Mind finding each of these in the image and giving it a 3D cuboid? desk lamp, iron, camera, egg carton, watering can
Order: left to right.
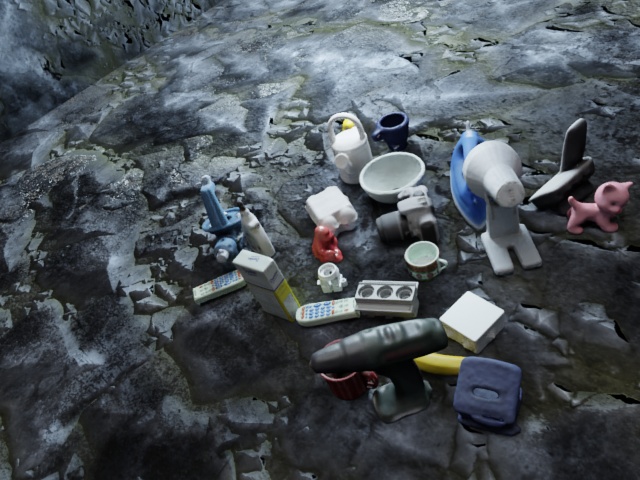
[{"bbox_3d":[0.029,-0.071,1.449,0.107,0.070,0.150,-28,41,-6],"label":"egg carton"},{"bbox_3d":[0.080,-0.248,1.520,0.101,0.194,0.172,-18,41,5],"label":"watering can"},{"bbox_3d":[0.197,-0.056,1.334,0.136,0.101,0.143,-15,41,8],"label":"camera"},{"bbox_3d":[0.360,-0.158,1.342,0.118,0.142,0.258,-8,43,17],"label":"iron"},{"bbox_3d":[0.380,-0.074,1.187,0.118,0.214,0.203,-16,41,8],"label":"desk lamp"}]

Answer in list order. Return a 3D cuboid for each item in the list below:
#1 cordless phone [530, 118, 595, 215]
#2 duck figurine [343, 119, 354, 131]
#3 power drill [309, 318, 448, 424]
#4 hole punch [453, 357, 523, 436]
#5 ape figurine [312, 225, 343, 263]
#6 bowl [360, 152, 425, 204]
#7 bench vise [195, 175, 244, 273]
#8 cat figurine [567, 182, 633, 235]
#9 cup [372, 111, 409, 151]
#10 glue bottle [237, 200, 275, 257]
[{"bbox_3d":[0.525,-0.162,1.240,0.148,0.185,0.093,-40,44,-19],"label":"cordless phone"},{"bbox_3d":[0.091,-0.316,1.671,0.077,0.086,0.104,-24,41,-2],"label":"duck figurine"},{"bbox_3d":[0.115,0.224,0.987,0.229,0.209,0.075,-23,41,-1],"label":"power drill"},{"bbox_3d":[0.285,0.261,0.963,0.108,0.091,0.101,5,48,28],"label":"hole punch"},{"bbox_3d":[0.012,0.005,1.357,0.076,0.092,0.078,4,47,27],"label":"ape figurine"},{"bbox_3d":[0.188,-0.145,1.454,0.167,0.075,0.167,-12,42,11],"label":"bowl"},{"bbox_3d":[-0.235,-0.044,1.419,0.121,0.220,0.207,-27,41,-5],"label":"bench vise"},{"bbox_3d":[0.575,-0.077,1.178,0.127,0.118,0.067,-5,44,19],"label":"cat figurine"},{"bbox_3d":[0.199,-0.287,1.586,0.118,0.095,0.091,-36,43,-15],"label":"cup"},{"bbox_3d":[-0.167,-0.031,1.412,0.037,0.173,0.077,-41,44,-20],"label":"glue bottle"}]
